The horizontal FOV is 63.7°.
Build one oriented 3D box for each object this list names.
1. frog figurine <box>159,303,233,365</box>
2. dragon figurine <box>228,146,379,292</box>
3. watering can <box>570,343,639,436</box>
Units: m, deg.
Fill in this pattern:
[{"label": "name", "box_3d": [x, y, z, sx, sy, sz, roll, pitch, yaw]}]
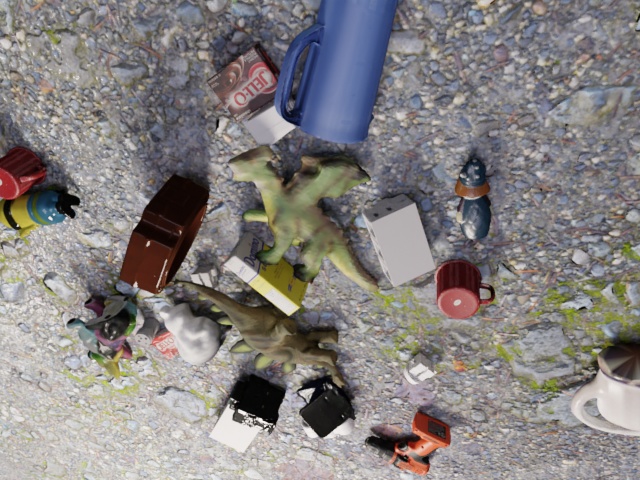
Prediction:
[{"label": "frog figurine", "box_3d": [-0.309, 0.215, 1.213, 0.158, 0.125, 0.136, 35, 144, -24]}, {"label": "dragon figurine", "box_3d": [0.003, -0.049, 0.974, 0.408, 0.125, 0.238, 23, 123, -22]}, {"label": "watering can", "box_3d": [0.687, 0.308, 1.024, 0.347, 0.106, 0.220, -6, 121, 18]}]
